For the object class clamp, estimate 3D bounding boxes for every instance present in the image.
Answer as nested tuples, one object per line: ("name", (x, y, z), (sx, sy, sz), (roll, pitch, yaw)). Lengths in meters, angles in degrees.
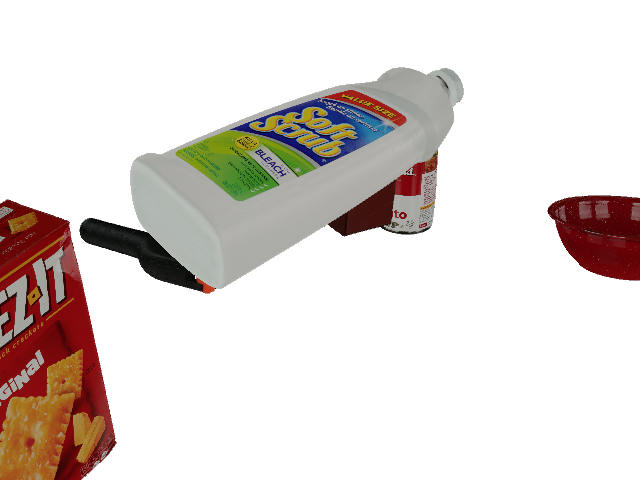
("clamp", (-0.140, 0.006, 1.031), (0.120, 0.039, 0.172), (-19, 33, -39))

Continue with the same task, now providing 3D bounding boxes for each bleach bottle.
("bleach bottle", (-0.001, -0.064, 0.742), (0.250, 0.068, 0.103), (-32, 55, -30))

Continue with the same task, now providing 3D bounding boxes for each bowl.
("bowl", (0.308, 0.000, 1.072), (0.162, 0.055, 0.162), (1, 17, -1))

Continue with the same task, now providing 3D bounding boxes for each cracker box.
("cracker box", (-0.230, 0.106, 0.743), (0.072, 0.214, 0.164), (16, 38, 27))

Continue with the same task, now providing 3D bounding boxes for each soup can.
("soup can", (0.100, -0.066, 1.239), (0.068, 0.102, 0.068), (1, 27, -1))

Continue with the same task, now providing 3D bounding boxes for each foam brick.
("foam brick", (0.031, -0.053, 0.933), (0.051, 0.078, 0.053), (-13, 32, -28))
